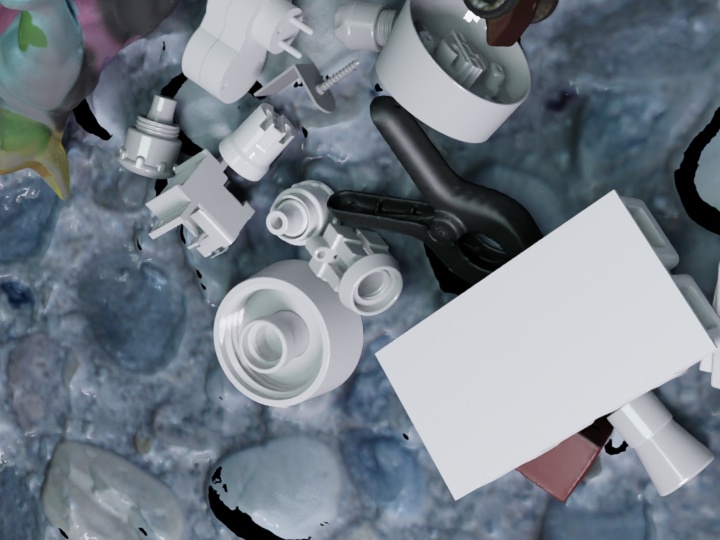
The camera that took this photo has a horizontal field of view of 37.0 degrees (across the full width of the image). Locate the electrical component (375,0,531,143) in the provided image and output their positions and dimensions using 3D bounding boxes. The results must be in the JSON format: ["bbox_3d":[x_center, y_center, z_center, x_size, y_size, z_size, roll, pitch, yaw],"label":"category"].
[{"bbox_3d":[0.061,-0.132,0.694,0.099,0.099,0.064,43,121,12],"label":"electrical component"}]

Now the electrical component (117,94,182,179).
[{"bbox_3d":[-0.158,-0.104,0.832,0.048,0.048,0.062,22,101,20],"label":"electrical component"}]

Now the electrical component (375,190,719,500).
[{"bbox_3d":[0.117,0.048,0.666,0.186,0.060,0.105,-36,73,25],"label":"electrical component"}]

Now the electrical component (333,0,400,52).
[{"bbox_3d":[0.015,-0.167,0.742,0.061,0.035,0.035,11,105,20],"label":"electrical component"}]

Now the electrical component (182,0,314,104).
[{"bbox_3d":[-0.066,-0.179,0.767,0.074,0.052,0.138,36,113,15],"label":"electrical component"}]

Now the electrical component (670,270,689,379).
[{"bbox_3d":[0.168,0.033,0.705,0.079,0.044,0.077,-10,96,27],"label":"electrical component"}]

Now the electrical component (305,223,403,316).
[{"bbox_3d":[0.000,0.000,0.764,0.055,0.066,0.048,51,122,45],"label":"electrical component"}]

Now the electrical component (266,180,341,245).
[{"bbox_3d":[-0.046,-0.039,0.781,0.048,0.062,0.048,5,103,24],"label":"electrical component"}]

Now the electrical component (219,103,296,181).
[{"bbox_3d":[-0.075,-0.095,0.797,0.046,0.040,0.040,-44,81,20],"label":"electrical component"}]

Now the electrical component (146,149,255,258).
[{"bbox_3d":[-0.117,-0.048,0.808,0.042,0.081,0.063,-21,119,43],"label":"electrical component"}]

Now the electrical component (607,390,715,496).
[{"bbox_3d":[0.195,0.110,0.710,0.044,0.044,0.065,-44,76,26],"label":"electrical component"}]

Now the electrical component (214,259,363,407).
[{"bbox_3d":[-0.059,0.050,0.806,0.108,0.060,0.108,5,103,24],"label":"electrical component"}]

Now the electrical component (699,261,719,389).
[{"bbox_3d":[0.244,0.023,0.657,0.061,0.062,0.096,5,103,25],"label":"electrical component"}]
